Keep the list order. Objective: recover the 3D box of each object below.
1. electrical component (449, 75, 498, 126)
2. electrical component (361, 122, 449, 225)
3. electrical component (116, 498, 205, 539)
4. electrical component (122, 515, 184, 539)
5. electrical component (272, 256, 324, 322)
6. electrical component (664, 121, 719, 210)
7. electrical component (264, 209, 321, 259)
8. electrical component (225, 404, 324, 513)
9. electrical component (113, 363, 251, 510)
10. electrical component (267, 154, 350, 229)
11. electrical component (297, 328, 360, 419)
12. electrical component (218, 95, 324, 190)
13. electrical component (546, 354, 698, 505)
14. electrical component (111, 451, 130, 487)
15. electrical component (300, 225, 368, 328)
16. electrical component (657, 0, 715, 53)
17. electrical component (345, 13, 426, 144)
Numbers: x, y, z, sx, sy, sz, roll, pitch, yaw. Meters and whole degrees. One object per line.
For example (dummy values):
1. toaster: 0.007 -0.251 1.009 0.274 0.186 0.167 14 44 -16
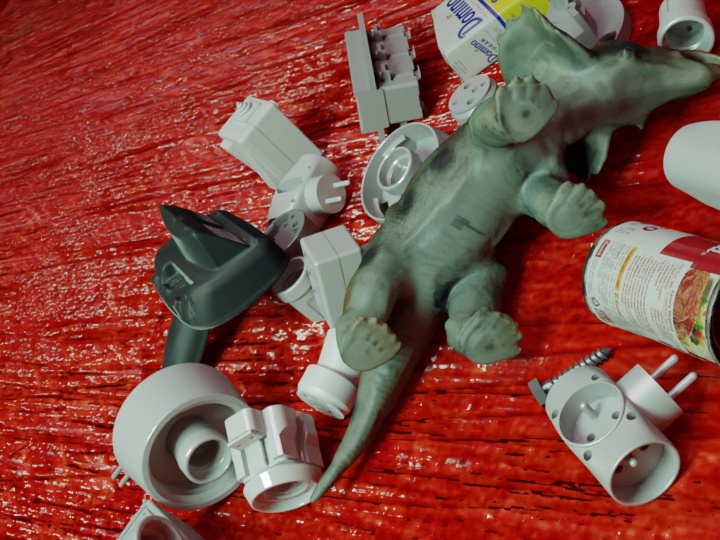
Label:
1. electrical component: 0.105 -0.126 0.881 0.045 0.055 0.045 -31 35 25
2. electrical component: 0.051 -0.073 0.902 0.099 0.064 0.099 -29 48 37
3. electrical component: -0.143 0.217 0.789 0.061 0.061 0.096 -54 32 -11
4. electrical component: -0.154 0.198 0.725 0.065 0.044 0.044 -35 33 28
5. electrical component: -0.045 0.017 0.909 0.040 0.046 0.040 -31 35 25
6. electrical component: 0.244 -0.077 0.672 0.079 0.044 0.077 -50 32 -5
7. electrical component: -0.056 -0.019 0.960 0.055 0.047 0.055 -31 35 25
8. electrical component: -0.059 0.137 0.773 0.058 0.078 0.057 -34 53 23
9. electrical component: -0.128 0.133 0.827 0.108 0.108 0.060 -51 38 -6
10. electrical component: -0.040 -0.068 1.000 0.079 0.043 0.077 -8 49 46
11. electrical component: -0.017 0.078 0.810 0.045 0.045 0.055 3 57 51
12. electrical component: -0.097 -0.129 1.084 0.061 0.096 0.062 -52 32 -7
13. electrical component: 0.154 0.080 0.606 0.079 0.044 0.077 -43 32 6
14. electrical component: -0.186 0.151 0.931 0.079 0.043 0.077 -53 32 -10
15. electrical component: 0.000 0.000 0.865 0.077 0.065 0.047 -19 31 -10
16. electrical component: 0.240 -0.180 0.797 0.040 0.040 0.046 -26 31 30
17. electrical component: 0.024 -0.186 1.029 0.063 0.078 0.121 -10 39 2
